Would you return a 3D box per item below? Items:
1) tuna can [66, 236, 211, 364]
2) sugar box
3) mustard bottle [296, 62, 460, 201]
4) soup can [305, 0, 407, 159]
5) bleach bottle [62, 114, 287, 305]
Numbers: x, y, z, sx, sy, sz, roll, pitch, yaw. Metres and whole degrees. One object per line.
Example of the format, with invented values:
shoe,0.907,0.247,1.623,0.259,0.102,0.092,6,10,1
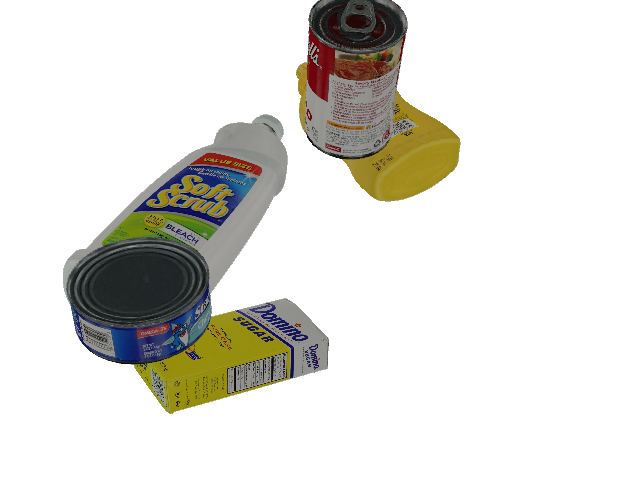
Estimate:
tuna can,-0.109,0.036,0.651,0.086,0.034,0.086,-1,36,1
sugar box,-0.089,0.112,1.071,0.176,0.048,0.093,-16,32,-25
mustard bottle,0.036,-0.114,0.991,0.096,0.058,0.192,-26,49,-22
soup can,0.024,-0.117,0.764,0.068,0.068,0.102,0,-42,-3
bleach bottle,-0.103,-0.028,0.885,0.102,0.068,0.250,23,47,10
